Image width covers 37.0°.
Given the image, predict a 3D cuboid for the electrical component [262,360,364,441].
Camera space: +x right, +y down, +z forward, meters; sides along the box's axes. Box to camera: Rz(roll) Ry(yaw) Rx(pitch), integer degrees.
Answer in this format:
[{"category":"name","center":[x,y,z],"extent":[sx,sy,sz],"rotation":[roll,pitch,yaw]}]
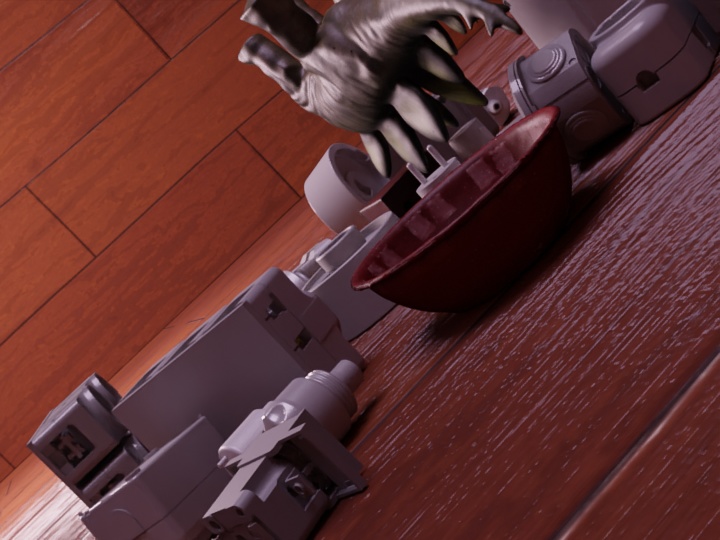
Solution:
[{"category":"electrical component","center":[-0.022,0.076,0.602],"extent":[0.062,0.043,0.043],"rotation":[-46,8,-33]}]

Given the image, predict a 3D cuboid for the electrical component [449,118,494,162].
[{"category":"electrical component","center":[0.105,-0.105,0.943],"extent":[0.040,0.046,0.040],"rotation":[-42,8,7]}]

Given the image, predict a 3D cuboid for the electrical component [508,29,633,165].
[{"category":"electrical component","center":[0.138,-0.114,0.709],"extent":[0.051,0.080,0.080],"rotation":[-33,11,28]}]

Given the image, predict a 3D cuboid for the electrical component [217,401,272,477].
[{"category":"electrical component","center":[-0.048,0.097,0.633],"extent":[0.078,0.040,0.040],"rotation":[-47,9,-32]}]

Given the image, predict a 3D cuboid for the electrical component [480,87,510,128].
[{"category":"electrical component","center":[0.138,-0.173,1.155],"extent":[0.043,0.043,0.081],"rotation":[-43,8,-1]}]

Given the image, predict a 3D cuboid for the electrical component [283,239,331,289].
[{"category":"electrical component","center":[-0.038,0.012,0.983],"extent":[0.057,0.058,0.078],"rotation":[-42,7,-19]}]

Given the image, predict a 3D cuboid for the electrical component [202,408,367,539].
[{"category":"electrical component","center":[-0.039,0.108,0.521],"extent":[0.081,0.042,0.063],"rotation":[-35,14,50]}]

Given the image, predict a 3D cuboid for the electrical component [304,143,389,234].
[{"category":"electrical component","center":[-0.009,-0.074,1.131],"extent":[0.060,0.108,0.108],"rotation":[-45,6,27]}]

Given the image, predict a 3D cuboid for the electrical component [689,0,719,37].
[{"category":"electrical component","center":[0.241,-0.193,0.686],"extent":[0.061,0.061,0.096],"rotation":[-38,9,30]}]

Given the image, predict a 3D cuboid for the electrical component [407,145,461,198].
[{"category":"electrical component","center":[0.065,-0.054,0.760],"extent":[0.138,0.073,0.052],"rotation":[-41,8,15]}]

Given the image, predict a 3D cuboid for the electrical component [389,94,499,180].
[{"category":"electrical component","center":[0.076,-0.130,1.101],"extent":[0.113,0.078,0.057],"rotation":[-38,6,29]}]

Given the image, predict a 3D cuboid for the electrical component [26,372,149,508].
[{"category":"electrical component","center":[-0.222,0.154,0.943],"extent":[0.060,0.105,0.186],"rotation":[-44,8,-7]}]

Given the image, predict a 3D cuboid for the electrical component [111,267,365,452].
[{"category":"electrical component","center":[-0.081,0.076,0.722],"extent":[0.150,0.089,0.061],"rotation":[-38,9,33]}]

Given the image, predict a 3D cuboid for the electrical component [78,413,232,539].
[{"category":"electrical component","center":[-0.113,0.140,0.670],"extent":[0.062,0.061,0.096],"rotation":[-38,1,32]}]

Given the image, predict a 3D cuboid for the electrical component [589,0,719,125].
[{"category":"electrical component","center":[0.188,-0.144,0.688],"extent":[0.054,0.059,0.095],"rotation":[-37,10,38]}]

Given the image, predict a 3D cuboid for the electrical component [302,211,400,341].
[{"category":"electrical component","center":[0.000,0.000,0.840],"extent":[0.108,0.060,0.108],"rotation":[-42,8,7]}]

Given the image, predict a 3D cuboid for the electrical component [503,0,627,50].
[{"category":"electrical component","center":[0.187,-0.217,0.910],"extent":[0.056,0.108,0.109],"rotation":[-41,7,-8]}]

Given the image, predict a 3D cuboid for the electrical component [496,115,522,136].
[{"category":"electrical component","center":[0.115,-0.086,0.807],"extent":[0.078,0.040,0.040],"rotation":[-40,8,20]}]
